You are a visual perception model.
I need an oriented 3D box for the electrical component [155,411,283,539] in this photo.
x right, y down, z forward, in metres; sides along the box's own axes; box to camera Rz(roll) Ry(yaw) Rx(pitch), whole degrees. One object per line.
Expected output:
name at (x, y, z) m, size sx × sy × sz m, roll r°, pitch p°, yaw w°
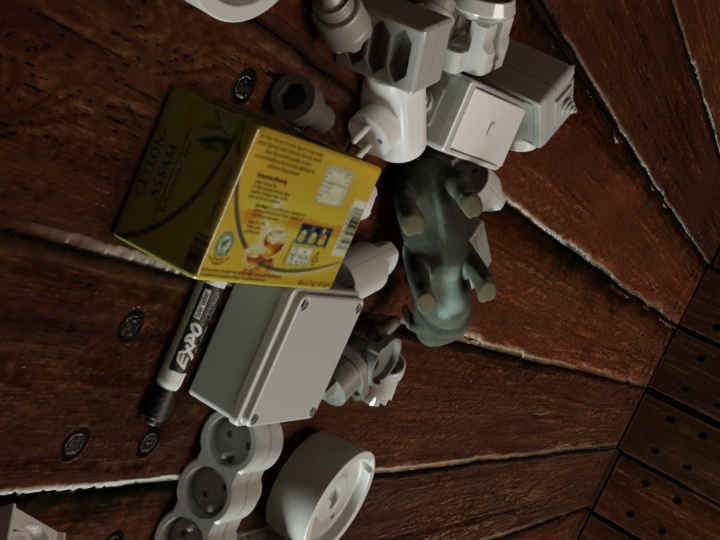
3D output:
electrical component at (-0.101, 0.169, 0.838) m, size 0.138 × 0.052 × 0.074 m, roll -65°, pitch 156°, yaw 6°

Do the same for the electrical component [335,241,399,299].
electrical component at (0.000, 0.000, 0.878) m, size 0.081 × 0.043 × 0.043 m, roll -27°, pitch 138°, yaw -53°

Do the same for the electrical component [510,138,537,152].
electrical component at (0.157, -0.145, 1.052) m, size 0.040 × 0.040 × 0.046 m, roll -37°, pitch 139°, yaw -44°

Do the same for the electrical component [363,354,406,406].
electrical component at (0.019, 0.103, 1.030) m, size 0.040 × 0.040 × 0.046 m, roll -36°, pitch 151°, yaw -45°

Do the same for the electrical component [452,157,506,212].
electrical component at (0.111, -0.078, 1.021) m, size 0.043 × 0.043 × 0.081 m, roll -62°, pitch 156°, yaw -1°

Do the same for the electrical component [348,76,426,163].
electrical component at (0.018, -0.111, 0.799) m, size 0.079 × 0.043 × 0.077 m, roll -49°, pitch 153°, yaw -30°

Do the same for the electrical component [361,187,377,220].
electrical component at (-0.017, -0.059, 0.785) m, size 0.043 × 0.043 × 0.062 m, roll -64°, pitch 155°, yaw 2°

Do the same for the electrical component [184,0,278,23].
electrical component at (-0.072, -0.182, 0.523) m, size 0.108 × 0.060 × 0.108 m, roll -45°, pitch 151°, yaw -35°

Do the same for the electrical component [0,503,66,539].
electrical component at (-0.204, 0.195, 0.573) m, size 0.078 × 0.063 × 0.121 m, roll 50°, pitch 28°, yaw -44°

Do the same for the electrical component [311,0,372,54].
electrical component at (-0.015, -0.166, 0.687) m, size 0.035 × 0.035 × 0.061 m, roll -58°, pitch 154°, yaw -11°

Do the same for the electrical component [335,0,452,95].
electrical component at (0.033, -0.164, 0.748) m, size 0.077 × 0.066 × 0.047 m, roll -35°, pitch 144°, yaw -48°

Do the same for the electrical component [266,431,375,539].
electrical component at (-0.041, 0.198, 0.978) m, size 0.108 × 0.060 × 0.108 m, roll -45°, pitch 151°, yaw -34°

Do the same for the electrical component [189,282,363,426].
electrical component at (-0.060, 0.055, 0.798) m, size 0.109 × 0.056 × 0.108 m, roll 8°, pitch 108°, yaw -65°

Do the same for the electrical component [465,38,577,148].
electrical component at (0.143, -0.152, 0.943) m, size 0.061 × 0.096 × 0.061 m, roll -48°, pitch 153°, yaw -21°

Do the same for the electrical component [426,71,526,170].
electrical component at (0.082, -0.124, 0.873) m, size 0.096 × 0.061 × 0.061 m, roll 12°, pitch 105°, yaw -47°

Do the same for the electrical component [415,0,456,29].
electrical component at (0.056, -0.192, 0.803) m, size 0.061 × 0.035 × 0.035 m, roll -64°, pitch 156°, yaw -3°

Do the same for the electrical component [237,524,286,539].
electrical component at (-0.114, 0.291, 0.930) m, size 0.105 × 0.060 × 0.186 m, roll -65°, pitch 156°, yaw 6°

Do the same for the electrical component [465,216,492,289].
electrical component at (0.085, -0.008, 1.035) m, size 0.075 × 0.047 × 0.083 m, roll -55°, pitch 155°, yaw -16°

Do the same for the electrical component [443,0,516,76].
electrical component at (0.089, -0.192, 0.843) m, size 0.078 × 0.058 × 0.057 m, roll -33°, pitch 146°, yaw -48°
